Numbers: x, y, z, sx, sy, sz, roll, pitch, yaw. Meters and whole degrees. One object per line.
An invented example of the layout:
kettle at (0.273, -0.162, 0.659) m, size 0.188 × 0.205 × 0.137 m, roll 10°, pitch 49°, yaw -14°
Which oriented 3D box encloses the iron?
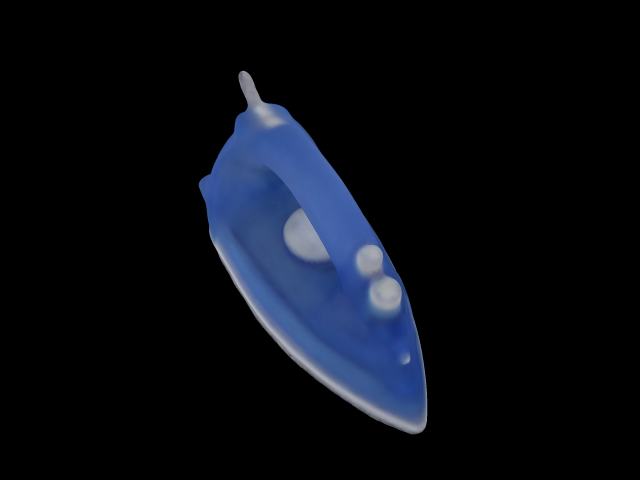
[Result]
iron at (0.004, 0.001, 0.400) m, size 0.119 × 0.141 × 0.257 m, roll -26°, pitch 58°, yaw -18°
